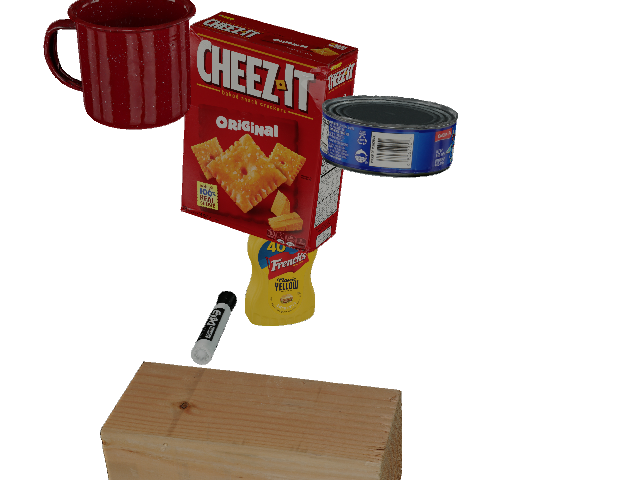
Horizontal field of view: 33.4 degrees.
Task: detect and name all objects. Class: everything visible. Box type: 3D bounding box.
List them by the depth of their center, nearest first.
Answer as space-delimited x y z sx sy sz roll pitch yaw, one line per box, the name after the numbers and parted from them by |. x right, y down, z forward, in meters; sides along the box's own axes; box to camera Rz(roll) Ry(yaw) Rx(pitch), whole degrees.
0.042 -0.067 0.673 0.086 0.034 0.086 3 19 -1 | tuna can
-0.151 -0.136 0.800 0.117 0.081 0.093 4 30 5 | mug
-0.047 0.161 0.802 0.206 0.090 0.090 5 31 13 | wood block
-0.097 0.079 0.994 0.020 0.020 0.121 0 22 8 | marker
-0.059 -0.110 1.107 0.164 0.214 0.072 19 32 21 | cracker box
-0.052 0.020 1.449 0.096 0.192 0.058 -5 25 -18 | mustard bottle
